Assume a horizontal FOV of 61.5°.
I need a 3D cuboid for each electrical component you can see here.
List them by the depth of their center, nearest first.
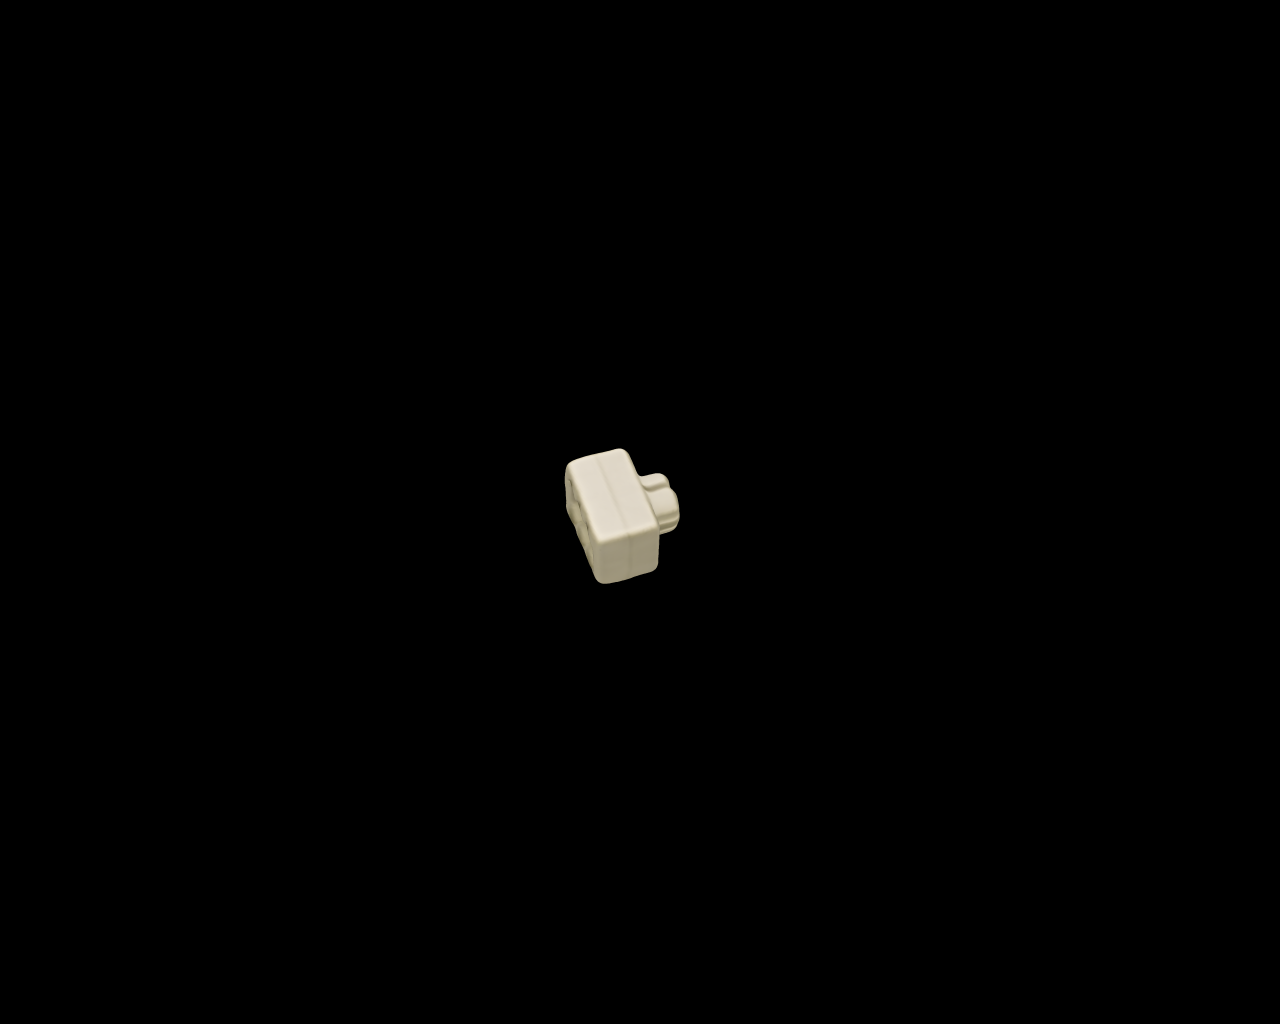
[{"bbox_3d":[0.001,-0.003,0.650,0.077,0.066,0.047,-15,-36,-11],"label":"electrical component"}]
